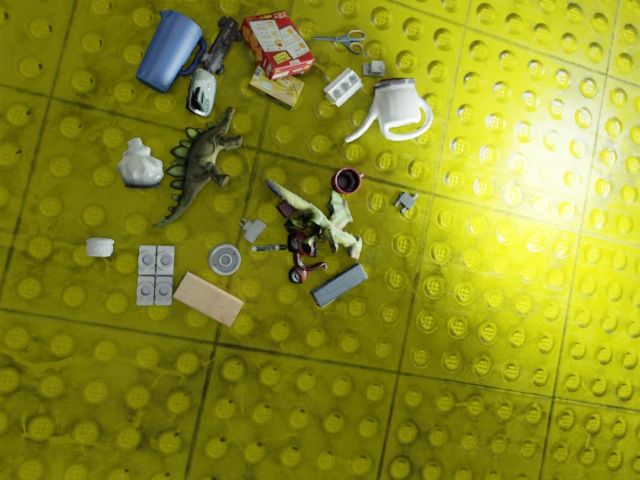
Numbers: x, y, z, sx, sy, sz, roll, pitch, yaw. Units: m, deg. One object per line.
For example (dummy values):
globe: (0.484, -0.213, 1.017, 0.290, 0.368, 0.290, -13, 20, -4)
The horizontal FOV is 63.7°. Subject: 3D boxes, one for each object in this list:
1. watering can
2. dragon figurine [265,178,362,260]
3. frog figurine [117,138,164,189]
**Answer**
watering can: (0.238, -0.462, 1.833, 0.348, 0.104, 0.224, -10, 90, -14)
dragon figurine: (0.005, -0.088, 1.747, 0.409, 0.120, 0.247, 54, 42, -6)
frog figurine: (-0.563, -0.241, 1.618, 0.137, 0.124, 0.158, 0, 101, 5)
